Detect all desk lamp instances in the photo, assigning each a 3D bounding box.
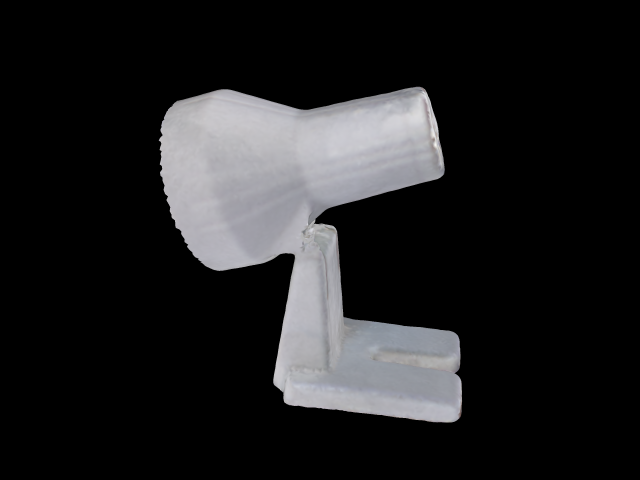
[{"bbox_3d":[0.004,0.001,0.400,0.203,0.214,0.118,4,24,10],"label":"desk lamp"}]
